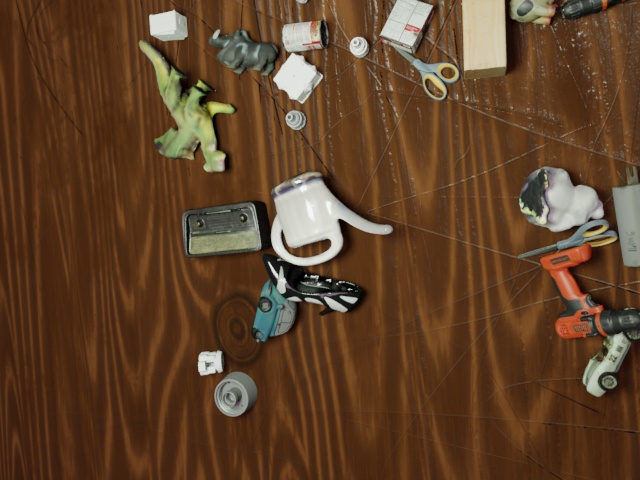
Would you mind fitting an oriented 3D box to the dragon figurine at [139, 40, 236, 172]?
[{"bbox_3d":[-0.382,-0.330,1.383,0.413,0.239,0.123,40,21,15],"label":"dragon figurine"}]

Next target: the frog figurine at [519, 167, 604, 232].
[{"bbox_3d":[0.518,-0.087,1.105,0.159,0.139,0.121,2,-17,-19],"label":"frog figurine"}]

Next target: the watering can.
[{"bbox_3d":[0.004,-0.062,1.240,0.344,0.225,0.105,-19,-2,36],"label":"watering can"}]
